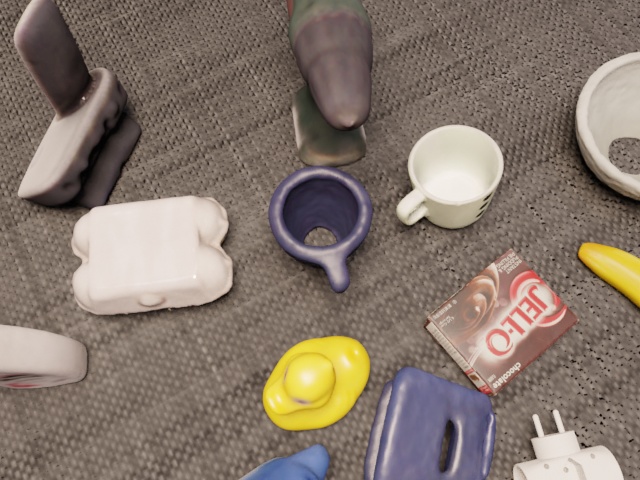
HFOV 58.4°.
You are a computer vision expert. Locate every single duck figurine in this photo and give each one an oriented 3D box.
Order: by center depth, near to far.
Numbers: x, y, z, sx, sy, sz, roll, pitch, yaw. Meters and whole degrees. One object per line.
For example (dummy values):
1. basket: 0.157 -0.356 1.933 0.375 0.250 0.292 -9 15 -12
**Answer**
1. duck figurine: -0.004 0.120 0.496 0.104 0.086 0.077 -30 72 -10

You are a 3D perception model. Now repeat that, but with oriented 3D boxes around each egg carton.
1. egg carton: -0.159 0.016 0.544 0.150 0.069 0.107 -8 70 -3

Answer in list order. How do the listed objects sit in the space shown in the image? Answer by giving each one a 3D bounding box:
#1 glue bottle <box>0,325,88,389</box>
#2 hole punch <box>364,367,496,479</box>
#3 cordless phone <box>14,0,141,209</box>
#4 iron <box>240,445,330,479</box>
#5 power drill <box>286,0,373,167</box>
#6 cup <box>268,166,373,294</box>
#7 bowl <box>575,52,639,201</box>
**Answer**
1. glue bottle: -0.256 0.092 0.461 0.078 0.173 0.037 -10 70 -3
2. hole punch: 0.095 0.166 0.475 0.101 0.091 0.109 13 70 5
3. cordless phone: -0.251 -0.120 0.534 0.094 0.185 0.147 12 70 5
4. iron: -0.084 0.260 0.415 0.258 0.141 0.118 -31 72 -10
5. power drill: 0.009 -0.157 0.533 0.075 0.208 0.229 -9 70 -2
6. cup: 0.005 0.002 0.535 0.091 0.095 0.117 -15 70 -5
7. bowl: 0.334 -0.103 0.582 0.167 0.075 0.167 0 70 0
